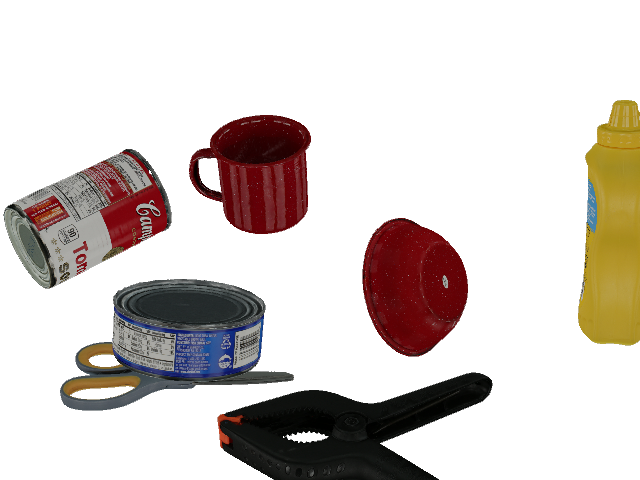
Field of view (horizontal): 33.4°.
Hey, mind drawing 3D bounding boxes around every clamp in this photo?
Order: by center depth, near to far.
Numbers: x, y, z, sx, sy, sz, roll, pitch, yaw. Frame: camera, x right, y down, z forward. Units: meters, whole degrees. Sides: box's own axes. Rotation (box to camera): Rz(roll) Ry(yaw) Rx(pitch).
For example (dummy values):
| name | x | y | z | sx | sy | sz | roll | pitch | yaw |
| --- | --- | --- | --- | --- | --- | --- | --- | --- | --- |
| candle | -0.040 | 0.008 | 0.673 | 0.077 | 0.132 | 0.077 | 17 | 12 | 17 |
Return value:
| name | x | y | z | sx | sy | sz | roll | pitch | yaw |
| --- | --- | --- | --- | --- | --- | --- | --- | --- | --- |
| clamp | 0.030 | 0.142 | 0.791 | 0.210 | 0.036 | 0.164 | 5 | 29 | 15 |

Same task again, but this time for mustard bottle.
| name | x | y | z | sx | sy | sz | roll | pitch | yaw |
| --- | --- | --- | --- | --- | --- | --- | --- | --- | --- |
| mustard bottle | 0.243 | -0.018 | 0.870 | 0.058 | 0.192 | 0.096 | 3 | 19 | 16 |

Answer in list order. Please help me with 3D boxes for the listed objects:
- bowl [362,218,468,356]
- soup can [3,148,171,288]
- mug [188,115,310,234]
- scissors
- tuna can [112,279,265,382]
| name | x | y | z | sx | sy | sz | roll | pitch | yaw |
| --- | --- | --- | --- | --- | --- | --- | --- | --- | --- |
| bowl | 0.120 | 0.050 | 1.216 | 0.055 | 0.162 | 0.161 | -11 | -7 | 42 |
| soup can | -0.170 | -0.017 | 0.781 | 0.102 | 0.068 | 0.069 | -30 | 15 | -28 |
| mug | -0.066 | -0.060 | 1.002 | 0.117 | 0.081 | 0.093 | 1 | 36 | 5 |
| scissors | -0.134 | 0.114 | 0.960 | 0.201 | 0.016 | 0.096 | -8 | 32 | -18 |
| tuna can | -0.075 | 0.050 | 0.606 | 0.086 | 0.034 | 0.086 | 5 | 14 | -1 |
